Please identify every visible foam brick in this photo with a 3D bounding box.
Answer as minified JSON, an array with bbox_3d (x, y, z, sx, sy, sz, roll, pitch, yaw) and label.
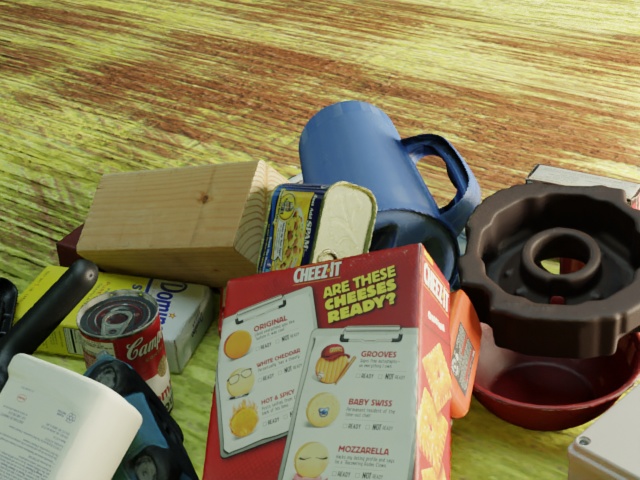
[{"bbox_3d":[-0.226,0.013,1.104,0.051,0.053,0.078,12,33,25],"label":"foam brick"}]

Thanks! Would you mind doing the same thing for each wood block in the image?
[{"bbox_3d":[-0.121,-0.012,1.014,0.207,0.090,0.091,-1,64,38],"label":"wood block"}]

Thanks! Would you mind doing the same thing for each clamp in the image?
[{"bbox_3d":[-0.267,0.103,0.888,0.165,0.036,0.210,-18,41,43],"label":"clamp"}]

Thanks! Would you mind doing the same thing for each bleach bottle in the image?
[{"bbox_3d":[-0.218,0.203,0.693,0.103,0.068,0.250,14,65,31],"label":"bleach bottle"}]

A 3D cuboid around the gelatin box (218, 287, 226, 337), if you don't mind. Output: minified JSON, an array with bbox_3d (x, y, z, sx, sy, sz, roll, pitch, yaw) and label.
[{"bbox_3d":[-0.058,0.070,1.009,0.073,0.030,0.089,-3,31,-1],"label":"gelatin box"}]

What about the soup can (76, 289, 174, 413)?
[{"bbox_3d":[-0.162,0.102,0.897,0.068,0.102,0.068,-3,31,2],"label":"soup can"}]

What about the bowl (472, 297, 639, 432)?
[{"bbox_3d":[0.185,0.109,0.886,0.162,0.055,0.162,-4,31,2],"label":"bowl"}]

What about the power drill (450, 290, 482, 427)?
[{"bbox_3d":[0.035,0.094,0.874,0.188,0.057,0.184,-13,37,27],"label":"power drill"}]

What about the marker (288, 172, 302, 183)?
[{"bbox_3d":[-0.058,-0.050,1.219,0.120,0.020,0.020,-28,38,-34],"label":"marker"}]

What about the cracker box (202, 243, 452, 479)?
[{"bbox_3d":[0.008,0.122,0.761,0.164,0.072,0.213,-11,55,24],"label":"cracker box"}]

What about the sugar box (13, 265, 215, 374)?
[{"bbox_3d":[-0.197,0.072,1.009,0.176,0.048,0.093,4,32,16],"label":"sugar box"}]

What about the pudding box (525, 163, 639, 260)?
[{"bbox_3d":[0.260,-0.020,1.058,0.114,0.090,0.039,14,36,29],"label":"pudding box"}]

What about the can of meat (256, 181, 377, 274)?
[{"bbox_3d":[-0.006,0.001,0.907,0.057,0.102,0.084,14,-5,-38],"label":"can of meat"}]

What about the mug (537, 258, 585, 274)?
[{"bbox_3d":[0.253,0.023,0.995,0.117,0.081,0.093,10,34,22],"label":"mug"}]

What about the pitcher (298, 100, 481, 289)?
[{"bbox_3d":[0.055,-0.044,1.055,0.149,0.145,0.243,1,35,-11],"label":"pitcher"}]

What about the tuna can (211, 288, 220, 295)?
[{"bbox_3d":[-0.074,0.023,1.085,0.086,0.034,0.086,-4,31,2],"label":"tuna can"}]
